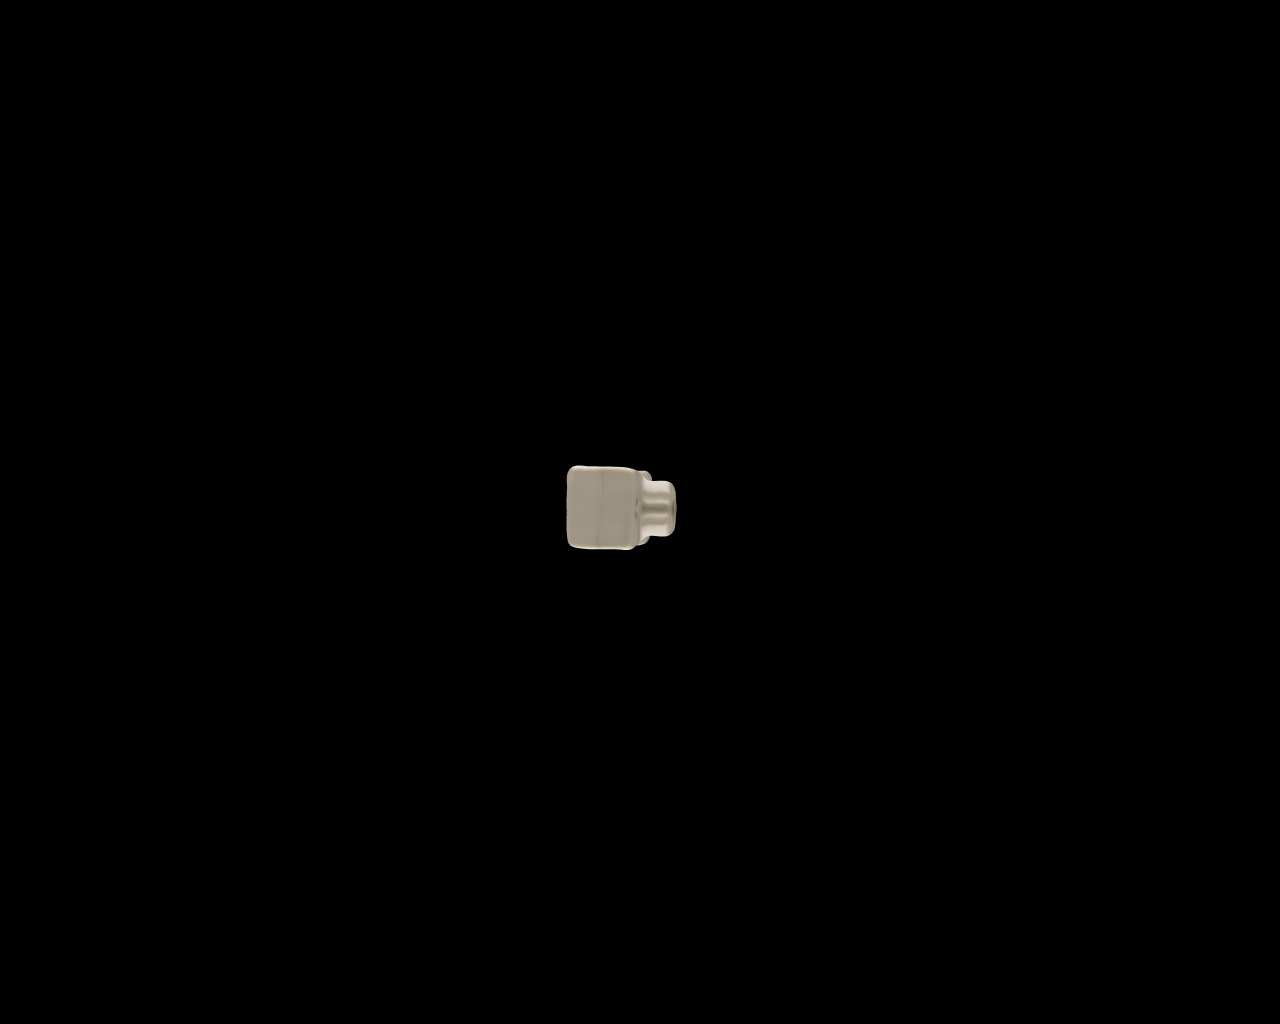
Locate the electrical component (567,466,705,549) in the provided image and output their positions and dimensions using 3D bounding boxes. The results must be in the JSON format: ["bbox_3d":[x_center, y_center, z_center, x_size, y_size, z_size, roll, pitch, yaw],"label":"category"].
[{"bbox_3d":[0.001,-0.003,0.650,0.076,0.047,0.083,0,0,8],"label":"electrical component"}]
